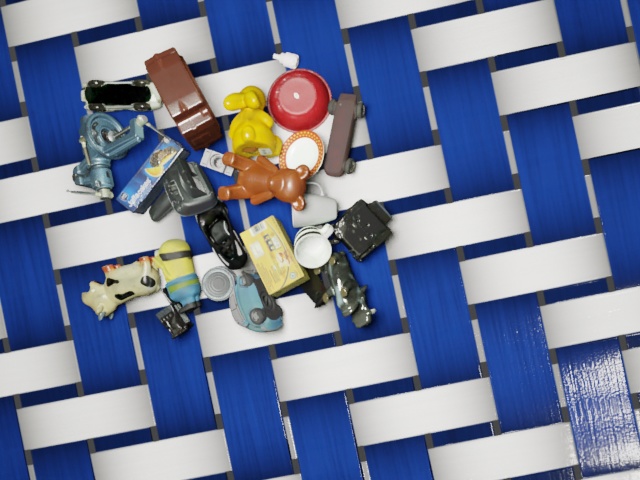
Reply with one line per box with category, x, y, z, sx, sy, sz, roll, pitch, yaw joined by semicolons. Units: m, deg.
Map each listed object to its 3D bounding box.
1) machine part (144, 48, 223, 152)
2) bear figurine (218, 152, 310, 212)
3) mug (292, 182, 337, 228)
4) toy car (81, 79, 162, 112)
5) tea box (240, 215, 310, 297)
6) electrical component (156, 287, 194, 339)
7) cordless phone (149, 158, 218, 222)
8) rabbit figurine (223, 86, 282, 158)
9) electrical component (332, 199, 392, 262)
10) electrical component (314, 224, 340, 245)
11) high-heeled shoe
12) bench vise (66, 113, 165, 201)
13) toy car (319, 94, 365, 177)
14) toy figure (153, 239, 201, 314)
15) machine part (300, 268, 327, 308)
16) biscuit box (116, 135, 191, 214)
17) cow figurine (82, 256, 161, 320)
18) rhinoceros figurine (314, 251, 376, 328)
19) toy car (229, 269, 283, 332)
machine part;-0.308;-0.320;1.237;0.087;0.201;0.201;-30;83;-3
bear figurine;-0.126;-0.131;1.238;0.196;0.132;0.120;18;101;43
mug;-0.014;-0.084;1.291;0.107;0.081;0.109;0;91;-7
toy car;-0.490;-0.354;1.326;0.202;0.056;0.073;0;96;4
tea box;-0.107;0.039;1.280;0.098;0.068;0.169;-28;76;6
electrical component;-0.363;0.176;1.308;0.048;0.075;0.119;-35;92;2
cordless phone;-0.342;-0.090;1.280;0.184;0.088;0.147;-44;56;19
rabbit figurine;-0.170;-0.292;1.274;0.122;0.162;0.173;-4;72;15
electrical component;0.103;-0.031;1.283;0.134;0.058;0.115;-45;95;-5
electrical component;-0.003;-0.004;1.315;0.094;0.021;0.063;-17;90;3
high-heeled shoe;-0.251;-0.035;1.265;0.086;0.145;0.248;-37;86;2
bench vise;-0.496;-0.217;1.276;0.241;0.128;0.223;-21;65;26
toy car;0.053;-0.251;1.297;0.089;0.053;0.202;11;89;24
toy figure;-0.337;0.085;1.306;0.089;0.082;0.180;-23;83;-11
machine part;-0.023;0.097;1.309;0.084;0.039;0.139;-29;87;-2
biscuit box;-0.408;-0.157;1.317;0.059;0.063;0.202;38;92;4
cow figurine;-0.486;0.119;1.314;0.195;0.085;0.127;-15;83;2
rhinoceros figurine;0.062;0.118;1.275;0.073;0.112;0.190;-34;72;32
toy car;-0.166;0.156;1.287;0.103;0.109;0.161;-30;79;20
